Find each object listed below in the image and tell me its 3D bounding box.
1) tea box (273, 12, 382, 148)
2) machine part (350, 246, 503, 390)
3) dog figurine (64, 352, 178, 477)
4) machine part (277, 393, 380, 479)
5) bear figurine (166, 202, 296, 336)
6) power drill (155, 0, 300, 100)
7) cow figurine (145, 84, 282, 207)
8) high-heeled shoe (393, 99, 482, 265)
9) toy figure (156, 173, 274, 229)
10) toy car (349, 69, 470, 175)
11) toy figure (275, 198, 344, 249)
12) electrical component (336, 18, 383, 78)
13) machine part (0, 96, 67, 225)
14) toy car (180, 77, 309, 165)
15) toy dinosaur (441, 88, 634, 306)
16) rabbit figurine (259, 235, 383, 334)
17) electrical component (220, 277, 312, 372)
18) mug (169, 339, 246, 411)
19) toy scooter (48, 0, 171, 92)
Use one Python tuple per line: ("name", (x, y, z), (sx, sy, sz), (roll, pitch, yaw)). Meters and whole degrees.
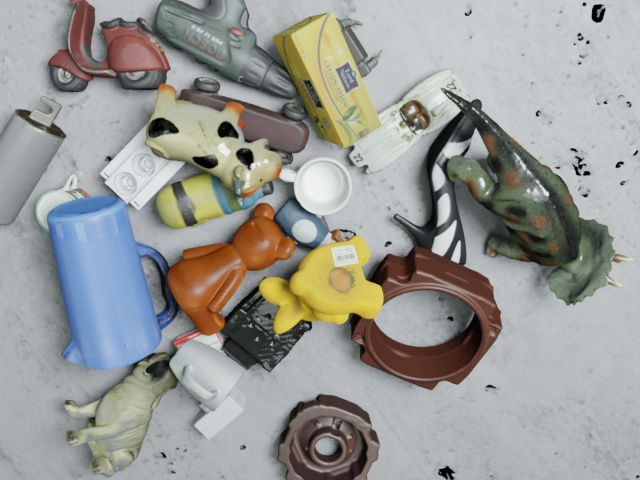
("tea box", (0.010, -0.223, 0.757), (0.068, 0.098, 0.169), (-32, 114, -8))
("machine part", (0.163, 0.127, 0.844), (0.201, 0.087, 0.201), (24, 120, -6))
("dog figurine", (-0.304, 0.293, 0.907), (0.190, 0.121, 0.172), (-28, 135, -11))
("machine part", (0.014, 0.355, 0.934), (0.179, 0.056, 0.179), (0, 101, 0))
("bear figurine", (-0.135, 0.041, 0.837), (0.196, 0.131, 0.120), (-33, 66, -12))
("power drill", (-0.109, -0.337, 0.783), (0.232, 0.086, 0.207), (19, 108, -5))
("cow figurine", (-0.147, -0.127, 0.752), (0.195, 0.085, 0.127), (16, 74, -3))
("high-heeled shoe", (0.221, -0.078, 0.832), (0.145, 0.086, 0.248), (29, 106, -7))
("toy figure", (-0.163, -0.072, 0.826), (0.180, 0.089, 0.082), (-14, 88, 5))
("toy car", (0.132, -0.179, 0.821), (0.202, 0.056, 0.073), (-36, 100, 7))
("toy figure", (-0.003, -0.002, 0.860), (0.154, 0.058, 0.064), (40, 134, -9))
("electrical component", (0.043, -0.281, 0.808), (0.078, 0.045, 0.102), (-35, 98, 36))
("machine part", (-0.468, -0.110, 0.825), (0.079, 0.079, 0.243), (35, 98, -7))
("toy car", (-0.115, -0.183, 0.822), (0.202, 0.053, 0.089), (17, 122, -2))
("toy dinosaur", (0.304, -0.041, 0.753), (0.131, 0.192, 0.404), (-52, 128, -5))
("rabbit figurine", (-0.003, 0.086, 0.806), (0.162, 0.173, 0.122), (-19, 78, -19))
("electrical component", (-0.096, 0.148, 0.890), (0.115, 0.058, 0.134), (41, 98, -6))
("mug", (-0.188, 0.212, 0.850), (0.107, 0.109, 0.080), (36, 102, 6))
("toy scooter", (-0.313, -0.288, 0.790), (0.184, 0.075, 0.135), (1, 102, 4))
